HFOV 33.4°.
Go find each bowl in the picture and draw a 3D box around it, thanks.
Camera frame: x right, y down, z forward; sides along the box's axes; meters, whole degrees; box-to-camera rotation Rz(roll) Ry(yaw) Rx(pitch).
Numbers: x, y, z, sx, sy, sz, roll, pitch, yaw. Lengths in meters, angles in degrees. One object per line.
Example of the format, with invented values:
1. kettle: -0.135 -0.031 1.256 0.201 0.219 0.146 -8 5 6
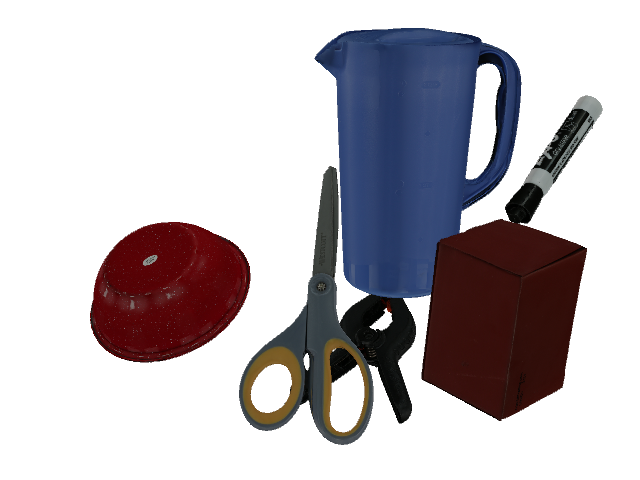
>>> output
1. bowl: -0.150 0.034 0.998 0.162 0.162 0.055 0 -42 20

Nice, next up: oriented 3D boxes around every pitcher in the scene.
1. pitcher: 0.088 -0.075 0.996 0.149 0.243 0.144 14 22 38

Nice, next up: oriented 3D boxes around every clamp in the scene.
1. clamp: 0.057 0.113 1.063 0.120 0.039 0.171 18 50 20

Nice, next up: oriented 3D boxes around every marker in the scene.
1. marker: 0.160 -0.055 0.732 0.020 0.020 0.121 0 43 48

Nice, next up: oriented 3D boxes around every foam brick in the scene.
1. foam brick: 0.087 0.036 0.513 0.052 0.078 0.051 -17 31 -40

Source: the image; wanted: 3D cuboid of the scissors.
1. scissors: -0.016 0.044 0.718 0.096 0.202 0.016 -13 -29 1
